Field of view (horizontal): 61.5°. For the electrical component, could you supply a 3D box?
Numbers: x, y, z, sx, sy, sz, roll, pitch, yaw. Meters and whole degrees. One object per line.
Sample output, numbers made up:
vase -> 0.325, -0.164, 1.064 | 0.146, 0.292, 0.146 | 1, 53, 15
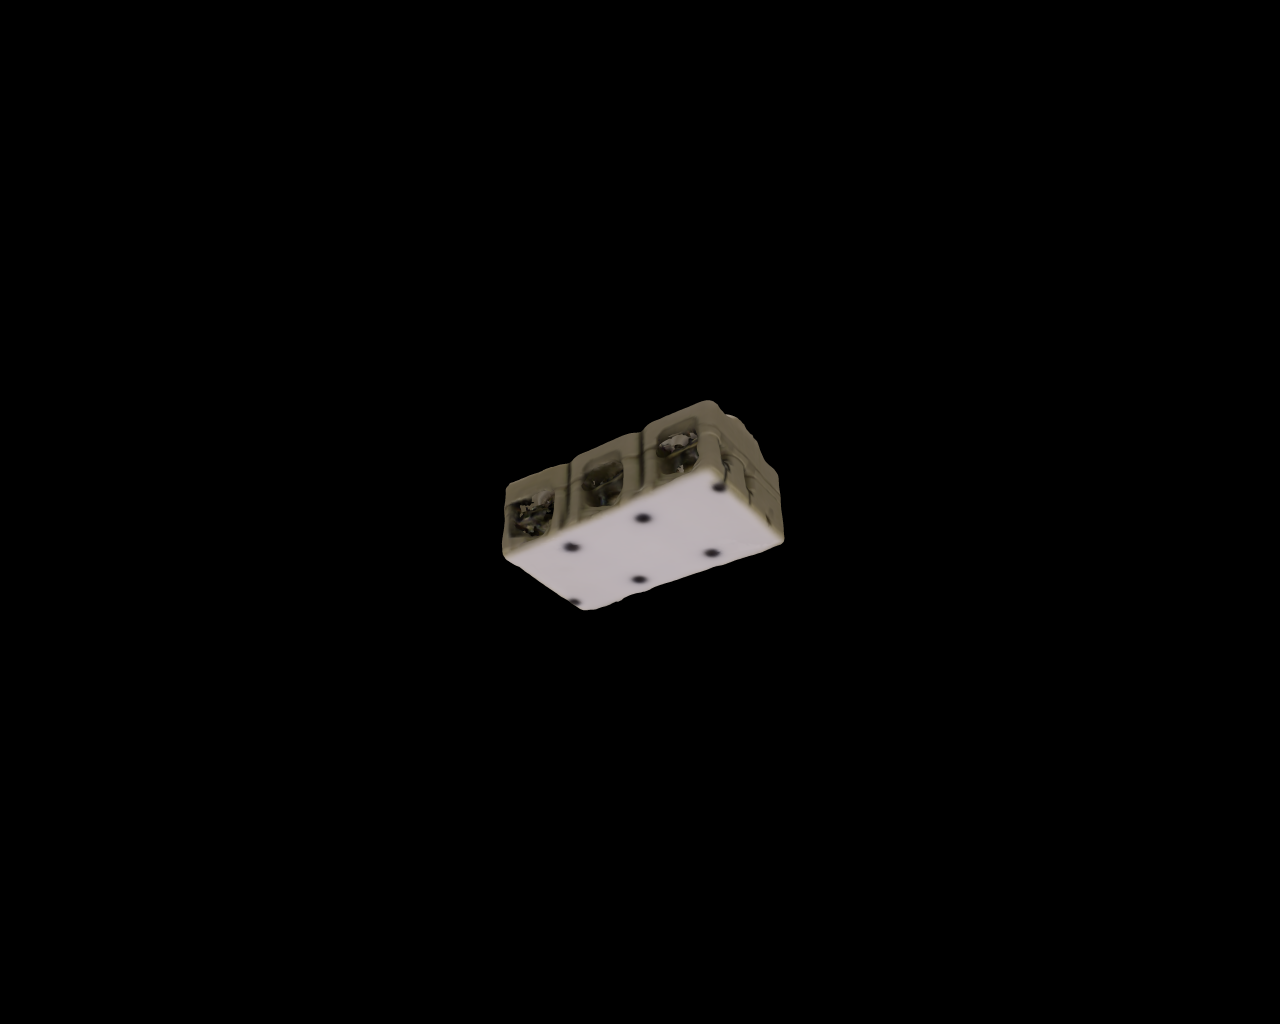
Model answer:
electrical component -> 0.001, -0.003, 0.650 | 0.150, 0.062, 0.089 | -21, -40, 26
